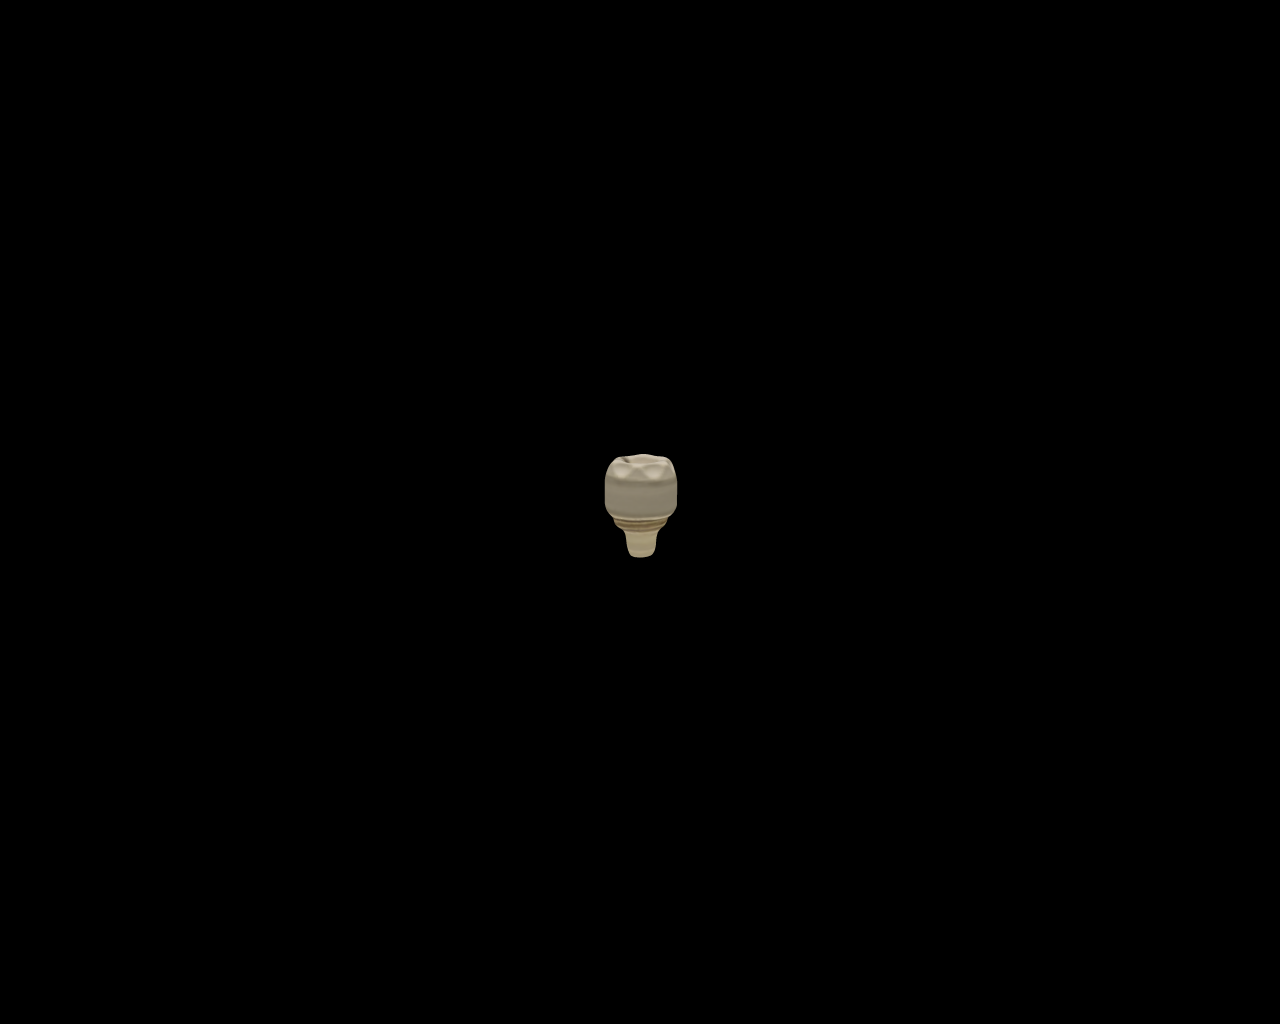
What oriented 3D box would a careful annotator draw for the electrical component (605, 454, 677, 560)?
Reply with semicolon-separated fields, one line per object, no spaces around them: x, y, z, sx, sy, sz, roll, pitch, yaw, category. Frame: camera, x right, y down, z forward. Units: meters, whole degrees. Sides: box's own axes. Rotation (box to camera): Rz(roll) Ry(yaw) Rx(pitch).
0.001;-0.003;0.650;0.043;0.062;0.043;0;14;0;electrical component
